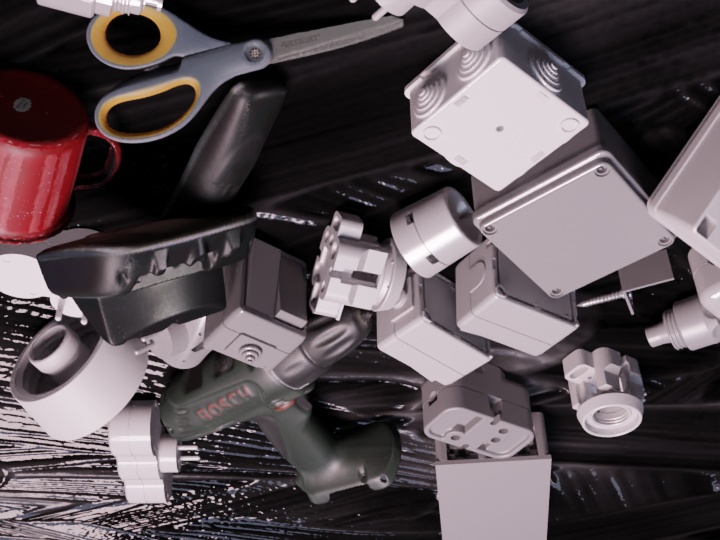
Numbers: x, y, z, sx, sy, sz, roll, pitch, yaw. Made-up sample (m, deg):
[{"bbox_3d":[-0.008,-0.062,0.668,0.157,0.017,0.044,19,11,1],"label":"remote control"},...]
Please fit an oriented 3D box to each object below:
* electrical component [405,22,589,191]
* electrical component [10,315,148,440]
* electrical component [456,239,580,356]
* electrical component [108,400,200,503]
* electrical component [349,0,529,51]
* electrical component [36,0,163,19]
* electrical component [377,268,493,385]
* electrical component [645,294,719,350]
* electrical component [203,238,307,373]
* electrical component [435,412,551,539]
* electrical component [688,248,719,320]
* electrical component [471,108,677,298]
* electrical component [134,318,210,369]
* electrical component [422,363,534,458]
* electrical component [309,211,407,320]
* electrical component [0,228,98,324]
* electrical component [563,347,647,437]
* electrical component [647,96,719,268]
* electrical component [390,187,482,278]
[{"bbox_3d":[0.090,-0.107,0.706,0.100,0.048,0.100,29,131,-30],"label":"electrical component"},{"bbox_3d":[-0.235,0.077,0.878,0.108,0.108,0.060,-20,129,22],"label":"electrical component"},{"bbox_3d":[0.126,0.024,0.847,0.096,0.061,0.061,21,140,-23],"label":"electrical component"},{"bbox_3d":[-0.191,0.174,1.028,0.074,0.052,0.138,-1,139,0],"label":"electrical component"},{"bbox_3d":[0.026,-0.174,0.626,0.138,0.052,0.074,32,129,-31],"label":"electrical component"},{"bbox_3d":[-0.156,-0.170,0.640,0.078,0.040,0.040,12,138,-15],"label":"electrical component"},{"bbox_3d":[0.052,0.043,0.870,0.096,0.061,0.061,31,130,-30],"label":"electrical component"},{"bbox_3d":[0.269,0.046,0.889,0.062,0.043,0.043,-22,135,26],"label":"electrical component"},{"bbox_3d":[-0.078,0.028,0.826,0.062,0.096,0.061,26,131,-27],"label":"electrical component"},{"bbox_3d":[0.131,0.212,1.067,0.105,0.060,0.186,-4,139,4],"label":"electrical component"},{"bbox_3d":[0.307,0.017,0.843,0.095,0.059,0.054,32,130,-32],"label":"electrical component"},{"bbox_3d":[0.153,-0.045,0.773,0.109,0.056,0.109,-28,132,28],"label":"electrical component"},{"bbox_3d":[-0.148,0.048,0.870,0.079,0.043,0.077,-24,159,-43],"label":"electrical component"},{"bbox_3d":[0.105,0.122,0.964,0.095,0.059,0.053,21,135,-23],"label":"electrical component"},{"bbox_3d":[0.000,0.000,0.819,0.057,0.058,0.078,12,105,-17],"label":"electrical component"},{"bbox_3d":[-0.215,0.011,0.823,0.138,0.073,0.052,9,138,-11],"label":"electrical component"},{"bbox_3d":[0.219,0.110,0.952,0.078,0.057,0.058,22,134,-24],"label":"electrical component"},{"bbox_3d":[0.269,-0.054,0.728,0.109,0.056,0.108,30,96,-30],"label":"electrical component"},{"bbox_3d":[0.057,-0.029,0.794,0.047,0.055,0.055,-30,131,25],"label":"electrical component"}]
